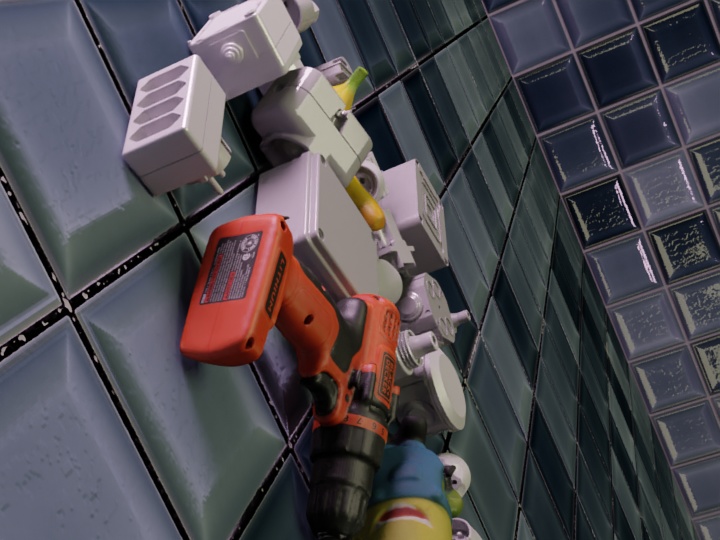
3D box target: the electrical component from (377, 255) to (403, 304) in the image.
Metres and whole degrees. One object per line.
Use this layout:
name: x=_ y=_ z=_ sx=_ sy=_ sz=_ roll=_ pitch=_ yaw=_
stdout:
electrical component: x=0.000 y=0.000 z=0.938 sx=0.079 sy=0.044 sz=0.077 roll=70 pitch=17 yaw=3

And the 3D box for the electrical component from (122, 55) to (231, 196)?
electrical component: x=-0.109 y=-0.081 z=0.698 sx=0.075 sy=0.047 sz=0.083 roll=55 pitch=22 yaw=-39

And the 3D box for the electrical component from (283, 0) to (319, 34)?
electrical component: x=-0.066 y=-0.245 z=1.021 sx=0.043 sy=0.043 sz=0.081 roll=65 pitch=17 yaw=-12

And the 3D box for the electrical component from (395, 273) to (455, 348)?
electrical component: x=0.055 y=0.045 z=1.040 sx=0.080 sy=0.051 sz=0.080 roll=56 pitch=21 yaw=-36

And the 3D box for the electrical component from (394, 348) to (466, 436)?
electrical component: x=0.061 y=0.113 z=0.982 sx=0.080 sy=0.051 sz=0.080 roll=56 pitch=21 yaw=-36

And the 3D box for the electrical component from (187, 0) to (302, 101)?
electrical component: x=-0.088 y=-0.172 z=0.842 sx=0.061 sy=0.062 sz=0.096 roll=62 pitch=19 yaw=-23

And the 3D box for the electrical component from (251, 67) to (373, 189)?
electrical component: x=-0.041 y=-0.110 z=0.884 sx=0.095 sy=0.054 sz=0.059 roll=51 pitch=55 yaw=-31

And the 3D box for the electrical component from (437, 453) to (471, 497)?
electrical component: x=0.078 y=0.185 z=0.965 sx=0.043 sy=0.043 sz=0.062 roll=70 pitch=16 yaw=3

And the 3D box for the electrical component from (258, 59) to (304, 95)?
electrical component: x=-0.055 y=-0.143 z=0.938 sx=0.081 sy=0.043 sz=0.043 roll=61 pitch=19 yaw=-24

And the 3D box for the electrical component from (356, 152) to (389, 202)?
electrical component: x=0.001 y=-0.084 z=1.040 sx=0.055 sy=0.048 sz=0.066 roll=-65 pitch=132 yaw=-77

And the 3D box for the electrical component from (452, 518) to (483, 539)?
electrical component: x=0.092 y=0.262 z=0.905 sx=0.077 sy=0.043 sz=0.079 roll=60 pitch=9 yaw=-28

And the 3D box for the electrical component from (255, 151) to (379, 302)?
electrical component: x=-0.033 y=-0.017 z=0.838 sx=0.108 sy=0.056 sz=0.108 roll=56 pitch=22 yaw=-37

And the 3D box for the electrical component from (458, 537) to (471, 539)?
electrical component: x=0.058 y=0.220 z=0.830 sx=0.035 sy=0.061 sz=0.035 roll=56 pitch=21 yaw=-36

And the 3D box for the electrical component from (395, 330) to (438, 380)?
electrical component: x=0.037 y=0.071 z=0.937 sx=0.048 sy=0.062 sz=0.048 roll=56 pitch=21 yaw=-36

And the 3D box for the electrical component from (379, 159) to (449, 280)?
electrical component: x=0.049 y=-0.051 z=1.122 sx=0.078 sy=0.057 sz=0.113 roll=56 pitch=21 yaw=-36

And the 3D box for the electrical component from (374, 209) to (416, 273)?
electrical component: x=0.017 y=-0.024 z=1.025 sx=0.063 sy=0.042 sz=0.081 roll=67 pitch=17 yaw=6

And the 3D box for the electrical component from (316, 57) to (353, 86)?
electrical component: x=-0.032 y=-0.183 z=1.050 sx=0.040 sy=0.046 sz=0.040 roll=56 pitch=21 yaw=-36

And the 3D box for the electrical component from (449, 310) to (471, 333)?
electrical component: x=0.082 y=0.056 z=1.092 sx=0.035 sy=0.061 sz=0.035 roll=56 pitch=22 yaw=-36
